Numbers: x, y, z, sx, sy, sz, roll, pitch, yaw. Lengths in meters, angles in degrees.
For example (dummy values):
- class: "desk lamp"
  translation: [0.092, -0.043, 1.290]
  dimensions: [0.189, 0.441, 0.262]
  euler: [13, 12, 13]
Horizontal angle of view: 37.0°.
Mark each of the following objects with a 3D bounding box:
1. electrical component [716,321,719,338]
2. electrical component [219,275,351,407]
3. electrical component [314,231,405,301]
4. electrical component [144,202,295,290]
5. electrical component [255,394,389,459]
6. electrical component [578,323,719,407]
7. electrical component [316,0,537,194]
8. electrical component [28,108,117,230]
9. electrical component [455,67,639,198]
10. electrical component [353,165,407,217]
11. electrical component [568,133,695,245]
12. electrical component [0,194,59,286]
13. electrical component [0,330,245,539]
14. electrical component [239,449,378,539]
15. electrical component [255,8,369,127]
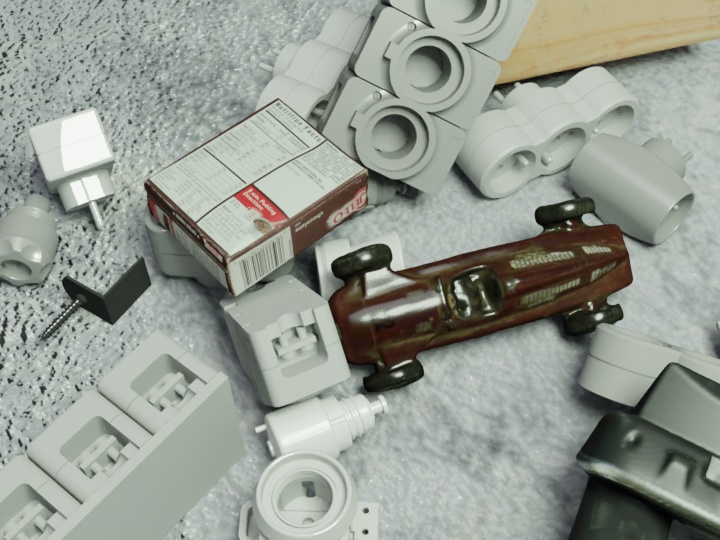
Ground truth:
- class: "electrical component"
  translation: [0.267, 0.040, 0.660]
  dimensions: [0.081, 0.063, 0.042]
  euler: [-4, 52, -1]
- class: "electrical component"
  translation: [-0.046, 0.045, 0.651]
  dimensions: [0.050, 0.055, 0.089]
  euler: [-21, 17, -14]
- class: "electrical component"
  translation: [0.000, 0.000, 0.709]
  dimensions: [0.055, 0.045, 0.045]
  euler: [-8, 53, -4]
- class: "electrical component"
  translation: [-0.091, -0.026, 0.722]
  dimensions: [0.095, 0.059, 0.053]
  euler: [3, 53, 4]
- class: "electrical component"
  translation: [-0.021, 0.094, 0.641]
  dimensions: [0.078, 0.040, 0.040]
  euler: [-20, 55, -13]
- class: "electrical component"
  translation: [0.195, 0.088, 0.633]
  dimensions: [0.138, 0.052, 0.073]
  euler: [19, 96, 18]
- class: "electrical component"
  translation: [0.043, -0.139, 0.731]
  dimensions: [0.089, 0.150, 0.061]
  euler: [25, 12, -12]
- class: "electrical component"
  translation: [-0.194, -0.064, 0.752]
  dimensions: [0.047, 0.083, 0.075]
  euler: [-21, 93, -14]
- class: "electrical component"
  translation: [0.127, -0.111, 0.786]
  dimensions: [0.138, 0.052, 0.073]
  euler: [-25, 56, -16]
- class: "electrical component"
  translation: [-0.004, -0.057, 0.757]
  dimensions: [0.078, 0.040, 0.040]
  euler: [-5, 51, -24]
- class: "electrical component"
  translation: [0.201, -0.066, 0.754]
  dimensions: [0.079, 0.044, 0.077]
  euler: [-37, 60, -23]
- class: "electrical component"
  translation: [-0.228, -0.024, 0.735]
  dimensions: [0.043, 0.043, 0.062]
  euler: [2, 51, 3]
- class: "electrical component"
  translation: [-0.141, 0.116, 0.597]
  dimensions: [0.062, 0.089, 0.150]
  euler: [33, 60, 23]
- class: "electrical component"
  translation: [-0.029, 0.136, 0.599]
  dimensions: [0.078, 0.057, 0.058]
  euler: [0, 53, 2]
- class: "electrical component"
  translation: [-0.041, -0.150, 0.820]
  dimensions: [0.074, 0.052, 0.138]
  euler: [24, 57, 19]
